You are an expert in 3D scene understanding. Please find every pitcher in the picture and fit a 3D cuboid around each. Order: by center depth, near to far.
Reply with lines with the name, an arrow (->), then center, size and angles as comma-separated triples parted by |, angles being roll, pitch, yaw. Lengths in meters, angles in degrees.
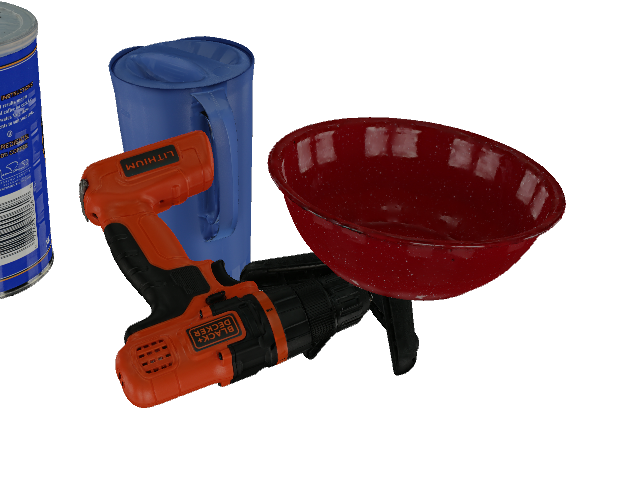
pitcher -> -0.122, -0.062, 1.026 | 0.145, 0.243, 0.149 | 8, 32, 15

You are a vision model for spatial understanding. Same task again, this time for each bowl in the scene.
bowl -> 0.049, -0.013, 0.588 | 0.162, 0.055, 0.162 | 6, 27, -3

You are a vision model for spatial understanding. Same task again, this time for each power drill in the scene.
power drill -> -0.078, 0.011, 0.759 | 0.184, 0.188, 0.057 | -19, -30, -19

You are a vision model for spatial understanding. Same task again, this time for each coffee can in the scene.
coffee can -> -0.200, -0.049, 0.575 | 0.103, 0.140, 0.103 | 2, 27, -1

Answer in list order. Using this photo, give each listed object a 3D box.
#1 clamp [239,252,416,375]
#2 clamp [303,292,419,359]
clamp -> 0.057, 0.029, 0.913 | 0.165, 0.036, 0.209 | 34, 43, 26
clamp -> 0.052, 0.061, 1.139 | 0.120, 0.171, 0.039 | 8, -40, 7
